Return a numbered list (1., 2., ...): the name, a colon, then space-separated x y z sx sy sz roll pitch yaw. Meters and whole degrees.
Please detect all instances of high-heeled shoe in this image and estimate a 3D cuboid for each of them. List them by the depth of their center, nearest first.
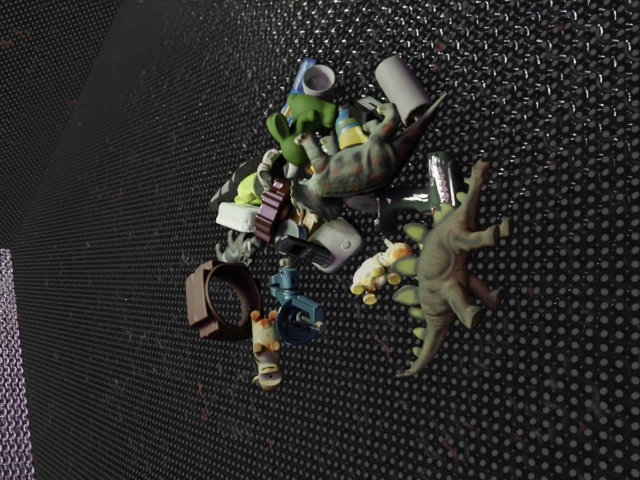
1. high-heeled shoe: -0.244 -0.168 1.630 0.249 0.086 0.145 -45 17 6

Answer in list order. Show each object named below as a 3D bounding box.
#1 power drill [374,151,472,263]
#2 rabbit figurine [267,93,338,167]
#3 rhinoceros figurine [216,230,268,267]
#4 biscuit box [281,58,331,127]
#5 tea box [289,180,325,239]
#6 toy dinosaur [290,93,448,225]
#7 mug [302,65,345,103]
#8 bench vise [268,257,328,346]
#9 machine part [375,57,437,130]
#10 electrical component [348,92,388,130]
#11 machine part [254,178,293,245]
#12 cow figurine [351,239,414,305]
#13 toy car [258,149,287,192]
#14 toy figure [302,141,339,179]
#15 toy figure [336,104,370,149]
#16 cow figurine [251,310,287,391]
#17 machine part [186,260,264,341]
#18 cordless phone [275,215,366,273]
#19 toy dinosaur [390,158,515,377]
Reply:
1. power drill: 0.209 -0.056 1.097 0.207 0.086 0.232 -7 85 50
2. rabbit figurine: -0.050 -0.272 1.336 0.170 0.159 0.121 -69 18 -7
3. rhinoceros figurine: -0.226 0.029 1.534 0.190 0.073 0.112 -32 59 38
4. biscuit box: -0.044 -0.387 1.458 0.059 0.062 0.202 33 104 44
5. tea box: -0.020 -0.056 1.344 0.098 0.068 0.169 33 106 45
6. toy dinosaur: 0.085 -0.154 1.112 0.405 0.131 0.192 -17 85 23
7. mug: 0.009 -0.387 1.383 0.107 0.110 0.081 94 165 -72
8. bench vise: -0.044 0.154 1.265 0.241 0.129 0.223 -166 82 -64
9. machine part: 0.189 -0.326 1.189 0.079 0.079 0.243 -45 51 30
10. electrical component: 0.124 -0.282 1.210 0.119 0.075 0.047 43 152 37
11. machine part: -0.104 -0.073 1.367 0.056 0.179 0.179 25 100 15
12. cow figurine: 0.138 0.053 1.149 0.167 0.068 0.098 -46 18 30
13. toy car: -0.121 -0.153 1.404 0.056 0.201 0.073 24 60 19
14. toy figure: 0.005 -0.200 1.365 0.154 0.064 0.058 -36 91 32
15. toy figure: 0.080 -0.238 1.274 0.089 0.082 0.180 -26 63 17
16. cow figurine: -0.133 0.288 1.353 0.127 0.085 0.195 90 171 -49
17. machine part: -0.250 0.162 1.433 0.087 0.201 0.201 -31 59 35
18. cordless phone: -0.002 -0.004 1.229 0.146 0.184 0.089 -43 48 31
19. toy dinosaur: 0.233 0.078 0.997 0.199 0.105 0.470 24 111 41
